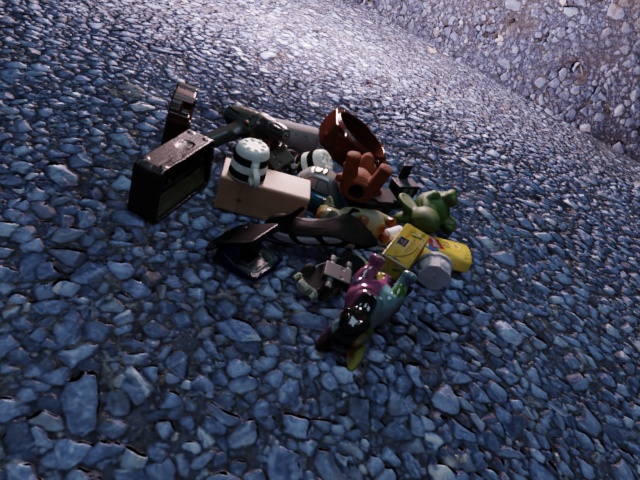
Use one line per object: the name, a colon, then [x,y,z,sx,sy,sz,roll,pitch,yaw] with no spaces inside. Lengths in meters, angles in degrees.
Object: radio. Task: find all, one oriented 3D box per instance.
radio: [-0.318,-0.145,1.174,0.073,0.131,0.230,24,35,6]

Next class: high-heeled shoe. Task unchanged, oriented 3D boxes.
high-heeled shoe: [-0.002,-0.004,1.199,0.248,0.145,0.086,24,48,-27]

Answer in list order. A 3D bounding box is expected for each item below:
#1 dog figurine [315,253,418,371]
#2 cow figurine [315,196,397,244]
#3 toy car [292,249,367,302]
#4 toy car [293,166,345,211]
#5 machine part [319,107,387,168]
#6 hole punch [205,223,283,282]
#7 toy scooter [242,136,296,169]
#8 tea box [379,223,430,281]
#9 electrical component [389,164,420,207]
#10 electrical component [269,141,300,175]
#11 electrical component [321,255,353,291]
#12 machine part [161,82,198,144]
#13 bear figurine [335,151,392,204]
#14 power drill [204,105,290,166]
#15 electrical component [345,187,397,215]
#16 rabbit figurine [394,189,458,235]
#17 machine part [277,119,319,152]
dog figurine: [0.083,0.144,1.037,0.108,0.191,0.219,33,70,11]
cow figurine: [0.072,-0.048,1.285,0.195,0.085,0.127,2,21,-39]
toy car: [0.029,0.076,1.131,0.202,0.056,0.074,-19,57,-41]
toy car: [-0.003,-0.134,1.355,0.162,0.102,0.109,25,34,1]
machine part: [0.098,-0.278,1.558,0.201,0.087,0.201,34,30,-21]
hole punch: [-0.147,0.022,1.098,0.116,0.092,0.142,4,28,31]
toy scooter: [-0.129,-0.239,1.452,0.135,0.075,0.184,-2,44,-29]
tea box: [0.180,0.045,1.215,0.068,0.098,0.169,31,34,11]
electrical component: [0.232,-0.147,1.482,0.075,0.119,0.048,-1,41,-33]
electrical component: [-0.097,-0.204,1.370,0.078,0.045,0.102,-41,88,-11]
electrical component: [0.036,0.071,1.077,0.063,0.021,0.094,23,40,-7]
machine part: [-0.349,-0.300,1.338,0.056,0.179,0.179,15,35,-15]
bear figurine: [0.112,-0.174,1.341,0.120,0.131,0.196,25,33,0]
power drill: [-0.213,-0.264,1.351,0.207,0.085,0.232,-36,46,-16]
electrical component: [0.135,-0.113,1.439,0.134,0.058,0.115,1,42,-26]
rabbit figurine: [0.275,-0.074,1.393,0.159,0.121,0.170,17,22,15]
machine part: [-0.093,-0.305,1.556,0.243,0.079,0.079,10,36,-17]
